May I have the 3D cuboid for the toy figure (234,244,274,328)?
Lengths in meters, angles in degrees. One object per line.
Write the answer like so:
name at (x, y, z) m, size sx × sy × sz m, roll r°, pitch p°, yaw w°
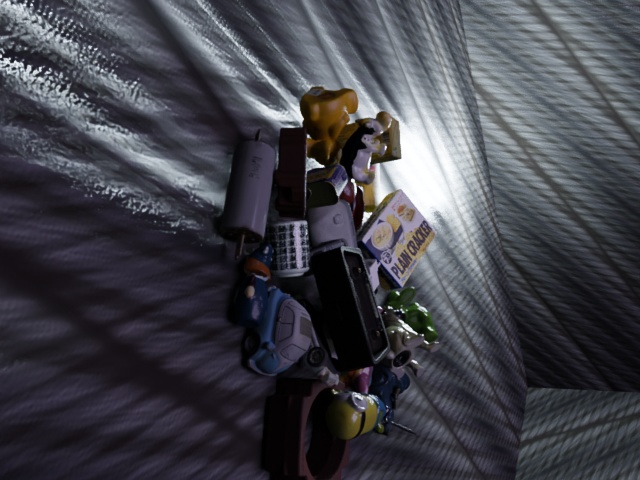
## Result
toy figure at (-0.115, 0.075, 0.945) m, size 0.058 × 0.064 × 0.154 m, roll 17°, pitch 59°, yaw -19°

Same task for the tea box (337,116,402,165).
tea box at (0.102, -0.227, 1.275) m, size 0.068 × 0.170 × 0.098 m, roll 2°, pitch 85°, yaw -60°

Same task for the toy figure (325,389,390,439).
toy figure at (0.077, 0.342, 1.048) m, size 0.180 × 0.082 × 0.089 m, roll 36°, pitch 52°, yaw -57°

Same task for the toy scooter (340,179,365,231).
toy scooter at (0.060, -0.082, 1.276) m, size 0.183 × 0.075 × 0.135 m, roll 30°, pitch 61°, yaw -61°

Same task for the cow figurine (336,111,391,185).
cow figurine at (0.091, -0.209, 1.179) m, size 0.098 × 0.068 × 0.167 m, roll 15°, pitch 100°, yaw -21°

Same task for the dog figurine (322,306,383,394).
dog figurine at (0.068, 0.240, 1.200) m, size 0.191 × 0.109 × 0.219 m, roll 36°, pitch 57°, yaw -55°

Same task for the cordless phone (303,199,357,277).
cordless phone at (-0.002, -0.004, 1.142) m, size 0.184 × 0.089 × 0.146 m, roll -24°, pitch 106°, yaw -55°

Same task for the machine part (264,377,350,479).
machine part at (-0.020, 0.370, 1.036) m, size 0.201 × 0.087 × 0.201 m, roll 27°, pitch 64°, yaw -57°

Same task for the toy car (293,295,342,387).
toy car at (-0.013, 0.192, 1.036) m, size 0.073 × 0.056 × 0.202 m, roll 47°, pitch 16°, yaw -46°

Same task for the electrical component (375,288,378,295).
electrical component at (0.092, 0.112, 1.286) m, size 0.045 × 0.102 × 0.078 m, roll -95°, pitch -160°, yaw -60°

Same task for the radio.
radio at (0.063, 0.130, 1.051) m, size 0.131 × 0.073 × 0.229 m, roll 2°, pitch 72°, yaw -67°

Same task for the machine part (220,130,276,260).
machine part at (-0.123, -0.084, 0.935) m, size 0.079 × 0.079 × 0.243 m, roll 37°, pitch 55°, yaw -53°

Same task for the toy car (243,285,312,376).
toy car at (-0.065, 0.166, 0.975) m, size 0.109 × 0.103 × 0.161 m, roll 44°, pitch 50°, yaw -51°

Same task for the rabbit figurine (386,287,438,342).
rabbit figurine at (0.242, 0.212, 1.514) m, size 0.170 × 0.121 × 0.159 m, roll 25°, pitch 59°, yaw -41°

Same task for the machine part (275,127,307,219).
machine part at (-0.053, -0.126, 1.023) m, size 0.179 × 0.056 × 0.179 m, roll -175°, pitch -94°, yaw -89°

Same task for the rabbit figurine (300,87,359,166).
rabbit figurine at (0.015, -0.234, 1.183) m, size 0.162 × 0.122 × 0.173 m, roll -65°, pitch 158°, yaw -48°

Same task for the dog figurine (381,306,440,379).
dog figurine at (0.168, 0.230, 1.306) m, size 0.172 × 0.191 × 0.121 m, roll 29°, pitch 100°, yaw -45°

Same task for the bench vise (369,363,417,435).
bench vise at (0.178, 0.362, 1.367) m, size 0.241 × 0.129 × 0.223 m, roll -62°, pitch 140°, yaw -39°
